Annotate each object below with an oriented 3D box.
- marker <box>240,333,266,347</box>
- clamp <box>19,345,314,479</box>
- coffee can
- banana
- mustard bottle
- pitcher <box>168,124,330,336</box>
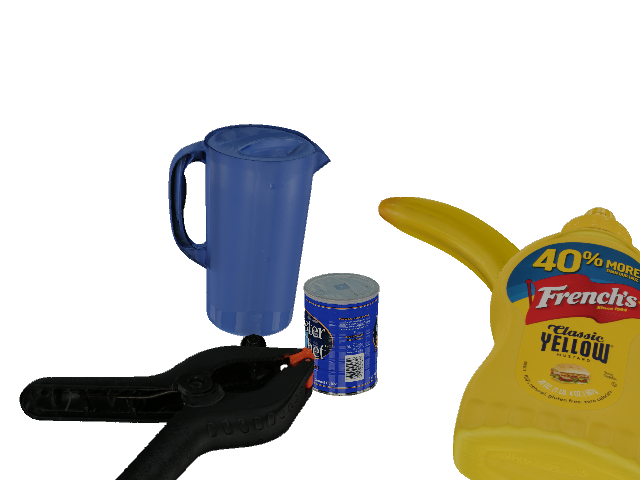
[{"bbox_3d":[-0.050,0.114,0.821,0.020,0.020,0.121,0,-44,-1],"label":"marker"},{"bbox_3d":[-0.071,0.101,0.599,0.171,0.039,0.120,-11,38,-24],"label":"clamp"},{"bbox_3d":[0.029,0.127,1.461,0.103,0.140,0.103,0,18,0],"label":"coffee can"},{"bbox_3d":[0.120,0.015,0.843,0.069,0.037,0.198,-16,42,-21],"label":"banana"},{"bbox_3d":[0.135,0.048,0.556,0.096,0.058,0.191,9,42,16],"label":"mustard bottle"},{"bbox_3d":[-0.089,-0.011,1.286,0.149,0.243,0.144,19,27,28],"label":"pitcher"}]
